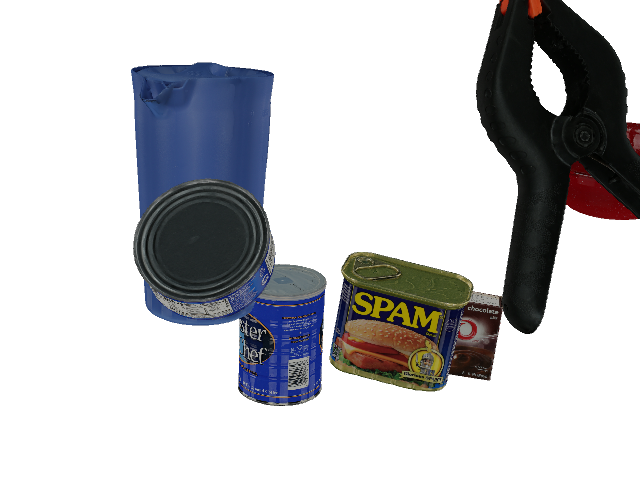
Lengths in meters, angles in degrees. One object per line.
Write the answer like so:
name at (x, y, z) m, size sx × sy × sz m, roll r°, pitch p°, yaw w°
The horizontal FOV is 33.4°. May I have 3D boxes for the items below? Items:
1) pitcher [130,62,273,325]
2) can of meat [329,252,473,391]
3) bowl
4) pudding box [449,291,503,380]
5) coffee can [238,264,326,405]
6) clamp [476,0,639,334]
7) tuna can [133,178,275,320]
pitcher at (-0.108, -0.050, 1.032) m, size 0.149 × 0.243 × 0.145 m, roll -2°, pitch 15°, yaw -17°
can of meat at (0.061, 0.065, 0.843) m, size 0.102 × 0.084 × 0.057 m, roll 14°, pitch 24°, yaw 9°
bowl at (0.274, -0.062, 0.991) m, size 0.162 × 0.055 × 0.162 m, roll -1°, pitch 25°, yaw 0°
pudding box at (0.136, 0.097, 1.158) m, size 0.113 × 0.090 × 0.039 m, roll 8°, pitch 23°, yaw 4°
coffee can at (-0.047, 0.111, 1.270) m, size 0.103 × 0.140 × 0.103 m, roll 2°, pitch 19°, yaw -1°
clamp at (0.117, -0.041, 0.533) m, size 0.120 × 0.171 × 0.039 m, roll -29°, pitch 3°, yaw -21°
tuna can at (-0.071, 0.006, 0.669) m, size 0.086 × 0.086 × 0.034 m, roll 0°, pitch -28°, yaw 8°
